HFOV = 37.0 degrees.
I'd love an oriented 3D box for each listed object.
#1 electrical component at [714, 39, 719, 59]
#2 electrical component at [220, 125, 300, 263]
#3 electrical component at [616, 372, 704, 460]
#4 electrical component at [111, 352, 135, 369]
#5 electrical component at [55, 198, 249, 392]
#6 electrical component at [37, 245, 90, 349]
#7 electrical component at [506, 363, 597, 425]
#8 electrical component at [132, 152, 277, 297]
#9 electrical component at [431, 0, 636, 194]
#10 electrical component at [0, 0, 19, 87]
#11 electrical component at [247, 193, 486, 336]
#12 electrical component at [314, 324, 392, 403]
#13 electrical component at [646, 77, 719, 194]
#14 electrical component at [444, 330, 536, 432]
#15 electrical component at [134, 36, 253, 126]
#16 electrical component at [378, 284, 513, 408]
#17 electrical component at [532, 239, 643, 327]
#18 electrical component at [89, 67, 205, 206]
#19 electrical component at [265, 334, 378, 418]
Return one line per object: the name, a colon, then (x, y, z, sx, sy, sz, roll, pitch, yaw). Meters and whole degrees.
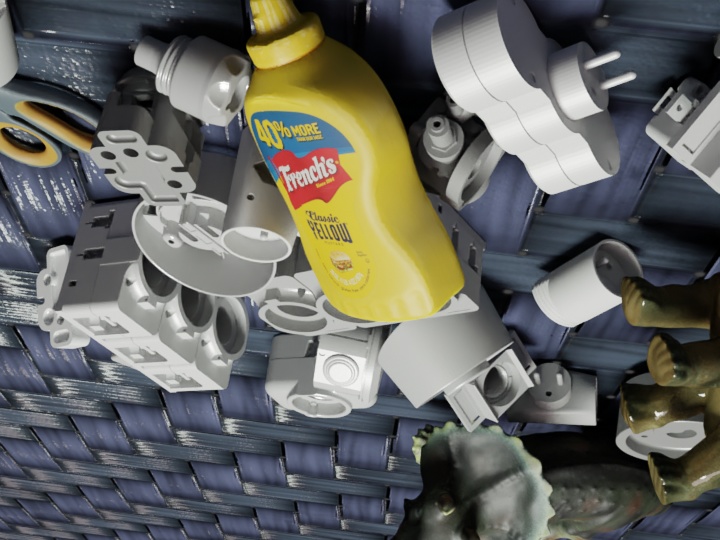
electrical component: (0.211, -0.097, 0.536, 0.078, 0.040, 0.040, 18, 151, -19)
electrical component: (-0.043, -0.042, 0.668, 0.079, 0.077, 0.043, 21, 150, -24)
electrical component: (0.274, 0.120, 0.916, 0.108, 0.060, 0.108, 6, 153, 3)
electrical component: (-0.190, 0.049, 0.913, 0.066, 0.047, 0.077, -19, 145, 42)
electrical component: (-0.147, 0.022, 0.806, 0.062, 0.089, 0.150, -5, 150, 24)
electrical component: (-0.215, 0.023, 0.849, 0.058, 0.078, 0.057, -13, 167, 34)
electrical component: (0.166, 0.106, 0.936, 0.077, 0.043, 0.079, 0, 151, 14)
electrical component: (-0.101, -0.032, 0.718, 0.099, 0.064, 0.099, 6, 153, 3)
electrical component: (0.104, -0.095, 0.556, 0.074, 0.052, 0.138, -17, 145, 32)
electrical component: (-0.208, -0.135, 0.569, 0.043, 0.043, 0.081, 10, 153, -4)
electrical component: (0.000, 0.000, 0.756, 0.150, 0.061, 0.089, -11, 148, 31)
electrical component: (-0.005, 0.063, 0.861, 0.051, 0.080, 0.080, 11, 153, 4)
electrical component: (0.190, -0.068, 0.568, 0.081, 0.063, 0.042, 31, 104, -37)
electrical component: (0.101, 0.089, 0.889, 0.042, 0.081, 0.064, 57, 160, -22)
electrical component: (-0.094, -0.109, 0.593, 0.062, 0.043, 0.043, 25, 154, 8)
electrical component: (0.065, 0.058, 0.817, 0.099, 0.064, 0.099, -33, 171, -6)
electrical component: (0.157, 0.013, 0.761, 0.043, 0.043, 0.081, 19, 151, -21)
electrical component: (-0.122, -0.082, 0.634, 0.058, 0.057, 0.078, 0, 152, 15)
electrical component: (-0.032, 0.092, 0.945, 0.095, 0.059, 0.053, -4, 150, 22)
